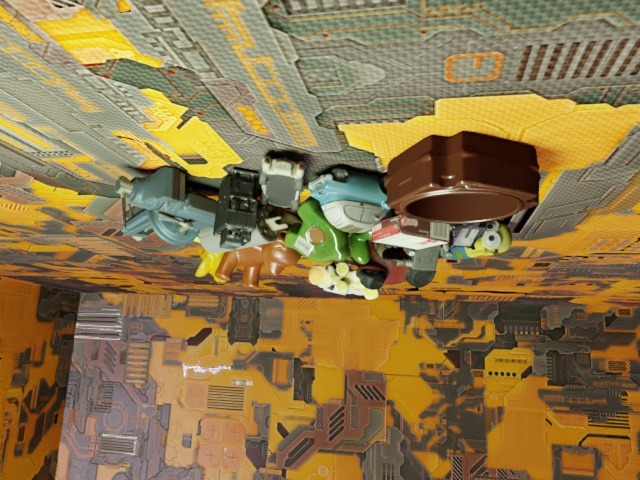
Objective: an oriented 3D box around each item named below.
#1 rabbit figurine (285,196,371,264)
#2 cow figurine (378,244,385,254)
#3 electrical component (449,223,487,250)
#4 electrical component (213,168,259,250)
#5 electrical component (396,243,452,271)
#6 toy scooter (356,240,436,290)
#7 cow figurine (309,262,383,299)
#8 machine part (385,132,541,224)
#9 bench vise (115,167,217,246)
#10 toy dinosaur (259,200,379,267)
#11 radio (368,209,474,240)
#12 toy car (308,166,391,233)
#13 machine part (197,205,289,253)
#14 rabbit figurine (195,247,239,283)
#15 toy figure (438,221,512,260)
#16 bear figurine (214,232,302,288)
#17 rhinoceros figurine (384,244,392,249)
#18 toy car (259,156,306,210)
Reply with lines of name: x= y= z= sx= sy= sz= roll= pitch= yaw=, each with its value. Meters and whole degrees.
rabbit figurine: x=0.041 y=-0.030 z=1.057 sx=0.159 sy=0.121 sz=0.170 roll=28 pitch=-149 yaw=17
cow figurine: x=0.186 y=0.044 z=1.470 sx=0.195 sy=0.085 sz=0.127 roll=-1 pitch=164 yaw=14
electrical component: x=0.312 y=-0.033 z=1.144 sx=0.075 sy=0.048 sz=0.119 roll=2 pitch=136 yaw=-5
electrical component: x=-0.153 y=-0.051 z=0.975 sx=0.058 sy=0.134 sz=0.115 roll=9 pitch=166 yaw=-19
electrical component: x=0.210 y=0.025 z=1.074 sx=0.102 sy=0.078 sz=0.045 roll=10 pitch=-168 yaw=-13
toy scooter: x=0.151 y=0.045 z=1.157 sx=0.184 sy=0.075 sz=0.135 roll=-5 pitch=-145 yaw=-20
cow figurine: x=0.061 y=0.089 z=1.232 sx=0.167 sy=0.068 sz=0.098 roll=11 pitch=176 yaw=9
machine part: x=0.220 y=-0.086 z=0.841 sx=0.201 sy=0.087 sz=0.201 roll=6 pitch=167 yaw=-21
bench vise: x=-0.315 y=-0.050 z=1.034 sx=0.241 sy=0.129 sz=0.223 roll=-23 pitch=163 yaw=38
toy dinosaur: x=-0.003 y=-0.004 z=1.237 sx=0.199 sy=0.105 sz=0.470 roll=-1 pitch=156 yaw=30
radio: x=0.187 y=-0.047 z=1.059 sx=0.131 sy=0.073 sz=0.230 roll=8 pitch=168 yaw=-23
toy car: x=0.061 y=-0.065 z=0.942 sx=0.161 sy=0.103 sz=0.109 roll=7 pitch=166 yaw=-30
machine part: x=-0.165 y=-0.020 z=1.094 sx=0.243 sy=0.079 sz=0.079 roll=-9 pitch=163 yaw=37
rabbit figurine: x=-0.274 y=0.029 z=1.412 sx=0.122 sy=0.162 sz=0.173 roll=15 pitch=150 yaw=1
toy figure: x=0.352 y=0.002 z=1.248 sx=0.180 sy=0.082 sz=0.089 roll=-16 pitch=178 yaw=37
bear figurine: x=-0.119 y=0.045 z=1.165 sx=0.196 sy=0.132 sz=0.120 roll=9 pitch=170 yaw=44
rhinoceros figurine: x=0.231 y=0.014 z=1.344 sx=0.190 sy=0.073 sz=0.112 roll=11 pitch=167 yaw=-34
toy car: x=-0.065 y=-0.098 z=0.924 sx=0.073 sy=0.056 sz=0.201 roll=10 pitch=166 yaw=-3
